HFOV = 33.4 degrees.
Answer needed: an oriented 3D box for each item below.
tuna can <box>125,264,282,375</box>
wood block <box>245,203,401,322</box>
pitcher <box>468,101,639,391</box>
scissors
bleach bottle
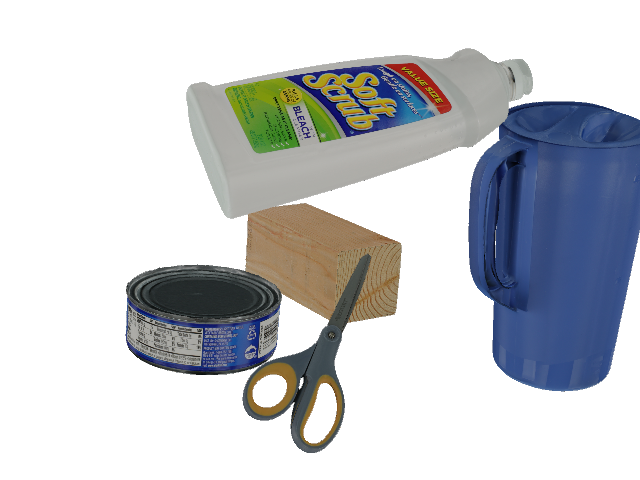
[{"bbox_3d":[-0.065,0.043,0.593,0.086,0.034,0.086,5,17,-2],"label":"tuna can"},{"bbox_3d":[-0.001,0.024,1.300,0.090,0.090,0.206,-7,19,-33],"label":"wood block"},{"bbox_3d":[0.206,0.008,0.936,0.149,0.243,0.145,6,23,10],"label":"pitcher"},{"bbox_3d":[-0.011,0.088,0.935,0.096,0.201,0.016,11,-33,-5],"label":"scissors"},{"bbox_3d":[0.035,-0.096,0.791,0.250,0.102,0.068,-17,-30,-12],"label":"bleach bottle"}]
